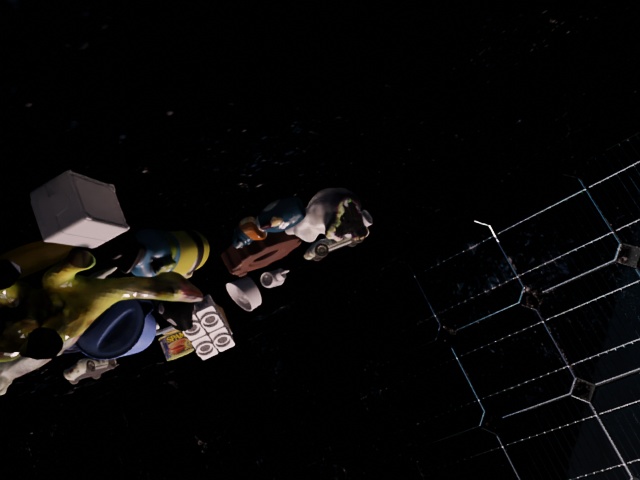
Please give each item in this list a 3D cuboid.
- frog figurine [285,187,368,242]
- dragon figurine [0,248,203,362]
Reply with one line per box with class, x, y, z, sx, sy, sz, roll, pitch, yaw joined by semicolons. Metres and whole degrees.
frog figurine;0.003;-0.053;1.052;0.160;0.121;0.139;13;29;43
dragon figurine;-0.366;0.097;0.679;0.410;0.123;0.241;-10;-7;-2
